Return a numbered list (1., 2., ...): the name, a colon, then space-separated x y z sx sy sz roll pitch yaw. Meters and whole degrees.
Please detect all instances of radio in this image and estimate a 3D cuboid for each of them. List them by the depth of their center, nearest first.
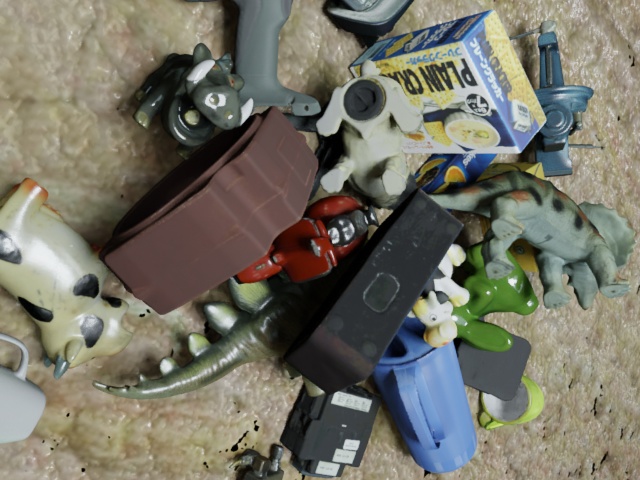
1. radio: 0.061 0.055 0.601 0.073 0.131 0.229 37 64 0

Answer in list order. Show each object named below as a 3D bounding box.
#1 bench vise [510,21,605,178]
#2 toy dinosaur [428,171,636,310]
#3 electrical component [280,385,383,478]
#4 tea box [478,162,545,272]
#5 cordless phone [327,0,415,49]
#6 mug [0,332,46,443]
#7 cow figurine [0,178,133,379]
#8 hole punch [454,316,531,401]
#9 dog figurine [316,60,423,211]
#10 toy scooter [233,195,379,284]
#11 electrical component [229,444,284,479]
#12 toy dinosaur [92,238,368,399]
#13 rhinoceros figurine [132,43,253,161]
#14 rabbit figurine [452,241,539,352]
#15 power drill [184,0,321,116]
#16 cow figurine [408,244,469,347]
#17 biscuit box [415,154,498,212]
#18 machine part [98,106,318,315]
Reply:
1. bench vise: 0.377 -0.227 0.874 0.223 0.129 0.240 0 87 -57
2. toy dinosaur: 0.305 -0.026 0.759 0.404 0.131 0.192 33 43 -19
3. electrical component: 0.013 0.265 0.759 0.115 0.058 0.134 26 83 -30
4. tea box: 0.324 -0.039 0.893 0.068 0.098 0.169 -27 109 -27
5. cordless phone: 0.044 -0.358 0.691 0.184 0.089 0.146 39 75 -11
6. mug: -0.324 0.145 0.521 0.107 0.081 0.109 38 69 -43
7. cow figurine: -0.265 0.049 0.537 0.127 0.086 0.194 -51 122 -23
8. hole punch: 0.276 0.199 0.911 0.116 0.092 0.142 25 83 1
9. dog figurine: 0.078 -0.125 0.701 0.190 0.121 0.172 -9 113 -72
10. toy scooter: -0.001 -0.002 0.577 0.184 0.135 0.075 -26 96 -32
11. electrical component: -0.089 0.326 0.713 0.078 0.045 0.102 7 96 -61
12. toy dinosaur: -0.038 0.089 0.681 0.471 0.105 0.198 -35 106 -34
13. rhinoceros figurine: -0.126 -0.143 0.543 0.112 0.190 0.073 -45 123 2
14. rabbit figurine: 0.241 0.103 0.849 0.170 0.121 0.159 -32 79 1
15. power drill: -0.039 -0.243 0.594 0.232 0.086 0.207 -1 118 5
16. cow figurine: 0.148 0.058 0.730 0.098 0.068 0.167 37 40 -23
17. biscuit box: 0.199 -0.103 0.826 0.202 0.059 0.062 -48 118 -18
18. machine part: -0.108 -0.036 0.538 0.087 0.201 0.201 49 26 -21
